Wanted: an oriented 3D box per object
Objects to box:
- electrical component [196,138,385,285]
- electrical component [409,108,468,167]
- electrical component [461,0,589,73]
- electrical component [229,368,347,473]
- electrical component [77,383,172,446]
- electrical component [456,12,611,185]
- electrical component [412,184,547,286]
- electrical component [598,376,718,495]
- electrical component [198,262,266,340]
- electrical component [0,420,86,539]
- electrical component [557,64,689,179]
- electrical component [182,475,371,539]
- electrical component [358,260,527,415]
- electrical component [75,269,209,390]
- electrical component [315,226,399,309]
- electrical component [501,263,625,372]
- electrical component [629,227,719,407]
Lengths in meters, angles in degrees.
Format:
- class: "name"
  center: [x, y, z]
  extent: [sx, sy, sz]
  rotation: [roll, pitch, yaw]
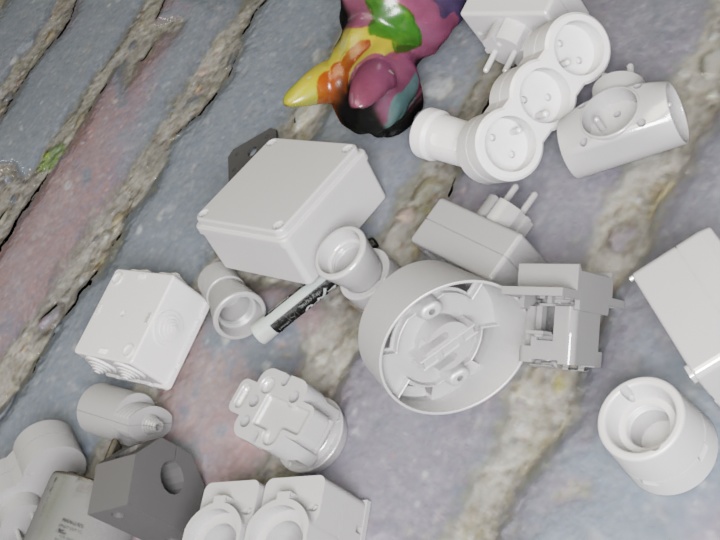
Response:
- class: "electrical component"
  center: [-0.055, -0.049, 0.855]
  extent: [0.109, 0.056, 0.108]
  rotation: [11, 51, 43]
- class: "electrical component"
  center: [0.067, -0.100, 0.823]
  extent: [0.046, 0.040, 0.040]
  rotation: [24, 77, 40]
- class: "electrical component"
  center: [0.120, -0.183, 0.833]
  extent: [0.083, 0.047, 0.075]
  rotation: [13, 69, 44]
- class: "electrical component"
  center: [-0.046, 0.108, 0.752]
  extent: [0.078, 0.057, 0.058]
  rotation: [15, 71, 44]
- class: "electrical component"
  center: [-0.188, 0.119, 0.870]
  extent: [0.081, 0.043, 0.043]
  rotation: [7, 66, 42]
- class: "electrical component"
  center: [0.119, -0.122, 0.787]
  extent: [0.138, 0.052, 0.074]
  rotation: [-54, 13, -9]
- class: "electrical component"
  center: [0.094, -0.026, 0.742]
  extent: [0.083, 0.047, 0.075]
  rotation: [30, 82, 47]
- class: "electrical component"
  center: [0.165, 0.091, 0.600]
  extent: [0.055, 0.047, 0.055]
  rotation: [-21, 49, 27]
- class: "electrical component"
  center: [-0.108, 0.022, 0.878]
  extent: [0.044, 0.044, 0.065]
  rotation: [-45, 38, 4]
- class: "electrical component"
  center: [-0.281, 0.196, 0.885]
  extent: [0.138, 0.052, 0.073]
  rotation: [-46, 43, 3]
- class: "electrical component"
  center: [0.178, -0.109, 0.734]
  extent: [0.077, 0.044, 0.079]
  rotation: [-17, 51, 30]
- class: "electrical component"
  center: [-0.067, 0.228, 0.681]
  extent: [0.105, 0.060, 0.186]
  rotation: [-11, 54, 33]
- class: "electrical component"
  center: [0.051, 0.043, 0.692]
  extent: [0.099, 0.099, 0.064]
  rotation: [-51, 36, -3]
- class: "electrical component"
  center: [-0.186, 0.048, 0.917]
  extent: [0.100, 0.048, 0.099]
  rotation: [5, 63, 42]
- class: "electrical component"
  center: [0.000, 0.000, 0.794]
  extent: [0.045, 0.055, 0.045]
  rotation: [-21, 49, 27]
- class: "electrical component"
  center: [0.125, 0.030, 0.662]
  extent: [0.042, 0.081, 0.063]
  rotation: [2, 85, 40]
- class: "electrical component"
  center: [0.202, 0.023, 0.607]
  extent: [0.061, 0.062, 0.096]
  rotation: [-35, 45, 15]
